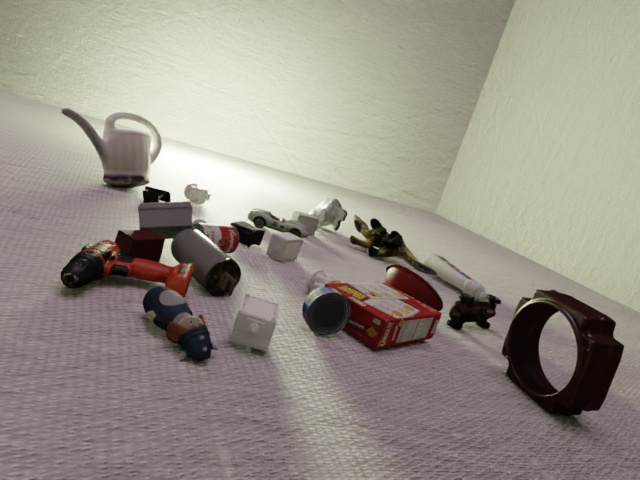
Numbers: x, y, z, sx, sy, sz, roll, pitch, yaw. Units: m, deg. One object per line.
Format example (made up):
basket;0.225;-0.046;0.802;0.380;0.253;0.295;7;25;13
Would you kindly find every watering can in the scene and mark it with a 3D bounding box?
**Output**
watering can;-0.595;-0.264;1.499;0.104;0.224;0.349;3;4;29

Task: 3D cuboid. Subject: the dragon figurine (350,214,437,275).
dragon figurine;0.258;0.024;1.805;0.415;0.121;0.242;36;10;27

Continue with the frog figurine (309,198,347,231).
frog figurine;0.006;-0.096;1.901;0.159;0.124;0.136;2;-15;-29
